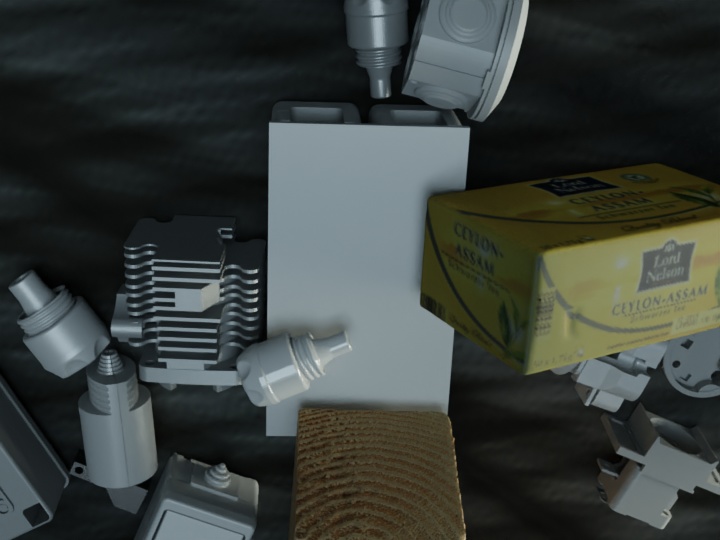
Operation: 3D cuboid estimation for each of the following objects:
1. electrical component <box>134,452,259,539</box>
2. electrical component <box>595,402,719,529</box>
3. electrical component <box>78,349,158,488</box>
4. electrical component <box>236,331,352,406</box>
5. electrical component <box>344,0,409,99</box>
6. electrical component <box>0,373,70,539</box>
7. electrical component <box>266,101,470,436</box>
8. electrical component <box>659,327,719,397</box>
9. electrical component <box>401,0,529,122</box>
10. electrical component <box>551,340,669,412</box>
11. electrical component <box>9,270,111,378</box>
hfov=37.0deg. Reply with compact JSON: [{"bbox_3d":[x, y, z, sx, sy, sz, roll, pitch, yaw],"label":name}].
[{"bbox_3d":[-0.105,0.166,0.682,0.062,0.061,0.096,21,109,-11],"label":"electrical component"},{"bbox_3d":[0.190,0.128,0.695,0.081,0.042,0.063,23,112,-11],"label":"electrical component"},{"bbox_3d":[-0.149,0.087,0.657,0.043,0.043,0.081,-2,111,-2],"label":"electrical component"},{"bbox_3d":[-0.034,0.050,0.588,0.061,0.035,0.035,-22,111,3],"label":"electrical component"},{"bbox_3d":[0.010,-0.125,0.588,0.035,0.035,0.061,-5,114,-2],"label":"electrical component"},{"bbox_3d":[-0.254,0.119,0.657,0.109,0.056,0.108,-26,111,7],"label":"electrical component"},{"bbox_3d":[0.000,0.000,0.623,0.105,0.060,0.186,1,111,-4],"label":"electrical component"},{"bbox_3d":[0.206,0.043,0.659,0.055,0.047,0.055,-1,111,-3],"label":"electrical component"},{"bbox_3d":[0.055,-0.122,0.569,0.051,0.080,0.080,14,110,-3],"label":"electrical component"},{"bbox_3d":[0.144,0.041,0.650,0.057,0.058,0.078,20,109,-14],"label":"electrical component"},{"bbox_3d":[-0.180,0.029,0.633,0.043,0.043,0.062,-31,109,9],"label":"electrical component"}]
